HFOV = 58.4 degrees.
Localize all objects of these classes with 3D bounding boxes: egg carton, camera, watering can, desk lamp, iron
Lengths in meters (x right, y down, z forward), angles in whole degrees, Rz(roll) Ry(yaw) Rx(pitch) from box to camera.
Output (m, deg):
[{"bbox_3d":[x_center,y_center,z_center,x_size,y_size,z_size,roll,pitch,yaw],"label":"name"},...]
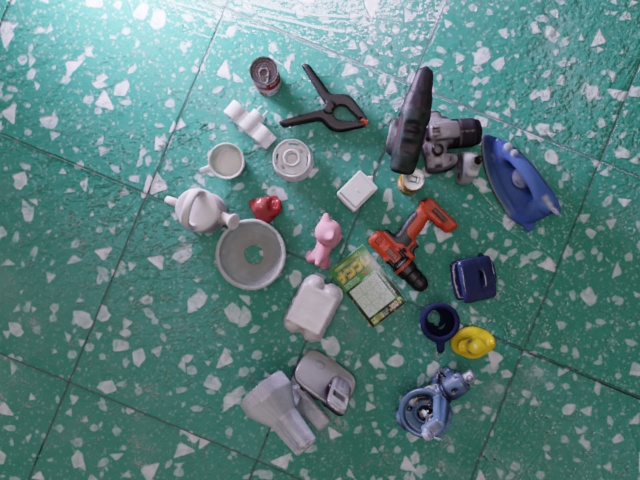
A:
[{"bbox_3d":[-0.018,0.163,1.371,0.107,0.069,0.150,26,89,1],"label":"egg carton"},{"bbox_3d":[0.315,-0.237,1.360,0.137,0.101,0.143,-5,89,0],"label":"camera"},{"bbox_3d":[-0.271,-0.068,1.314,0.173,0.194,0.101,-4,89,1],"label":"watering can"},{"bbox_3d":[-0.072,0.391,1.296,0.118,0.213,0.203,-42,89,0],"label":"desk lamp"},{"bbox_3d":[0.468,-0.151,1.337,0.118,0.141,0.258,-33,89,0],"label":"iron"}]

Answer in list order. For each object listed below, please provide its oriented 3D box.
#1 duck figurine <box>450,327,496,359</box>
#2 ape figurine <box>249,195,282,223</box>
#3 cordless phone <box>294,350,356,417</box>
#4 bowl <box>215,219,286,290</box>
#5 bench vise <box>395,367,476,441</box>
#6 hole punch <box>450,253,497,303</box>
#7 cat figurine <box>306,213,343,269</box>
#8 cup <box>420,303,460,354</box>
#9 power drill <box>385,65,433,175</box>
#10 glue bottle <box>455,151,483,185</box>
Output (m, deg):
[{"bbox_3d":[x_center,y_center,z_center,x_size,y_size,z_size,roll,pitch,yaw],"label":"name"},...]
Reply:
[{"bbox_3d":[0.369,0.249,1.359,0.104,0.086,0.077,-3,89,0],"label":"duck figurine"},{"bbox_3d":[-0.133,-0.079,1.364,0.078,0.092,0.076,20,89,1],"label":"ape figurine"},{"bbox_3d":[0.010,0.333,1.311,0.147,0.185,0.094,32,89,1],"label":"cordless phone"},{"bbox_3d":[-0.162,0.034,1.371,0.167,0.074,0.167,0,89,0],"label":"bowl"},{"bbox_3d":[0.261,0.366,1.291,0.121,0.219,0.207,33,89,1],"label":"bench vise"},{"bbox_3d":[0.370,0.090,1.359,0.101,0.091,0.109,-10,89,0],"label":"hole punch"},{"bbox_3d":[0.012,0.005,1.349,0.067,0.117,0.128,21,89,1],"label":"cat figurine"},{"bbox_3d":[0.278,0.204,1.356,0.091,0.095,0.118,-3,89,1],"label":"cup"},{"bbox_3d":[0.203,-0.258,1.307,0.075,0.208,0.230,11,89,1],"label":"power drill"},{"bbox_3d":[0.348,-0.173,1.323,0.037,0.173,0.078,2,89,1],"label":"glue bottle"}]
